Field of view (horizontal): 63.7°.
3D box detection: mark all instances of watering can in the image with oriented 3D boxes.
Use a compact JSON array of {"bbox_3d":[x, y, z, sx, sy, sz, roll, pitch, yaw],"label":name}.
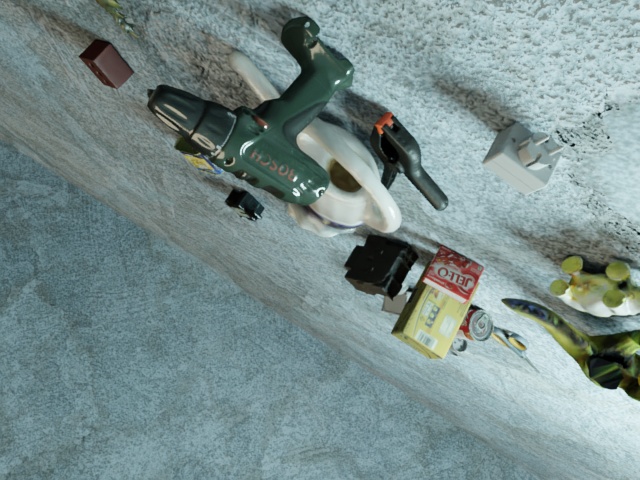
[{"bbox_3d":[-0.007,-0.133,0.799,0.350,0.105,0.221,46,-11,11],"label":"watering can"}]

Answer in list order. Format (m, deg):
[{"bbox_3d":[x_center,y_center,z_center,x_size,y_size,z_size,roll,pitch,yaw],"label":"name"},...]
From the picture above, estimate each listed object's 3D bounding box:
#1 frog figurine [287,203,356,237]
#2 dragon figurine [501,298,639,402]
[{"bbox_3d":[0.003,-0.049,0.975,0.137,0.125,0.156,14,-29,-5],"label":"frog figurine"},{"bbox_3d":[0.480,0.206,0.882,0.412,0.123,0.240,30,-10,12],"label":"dragon figurine"}]
